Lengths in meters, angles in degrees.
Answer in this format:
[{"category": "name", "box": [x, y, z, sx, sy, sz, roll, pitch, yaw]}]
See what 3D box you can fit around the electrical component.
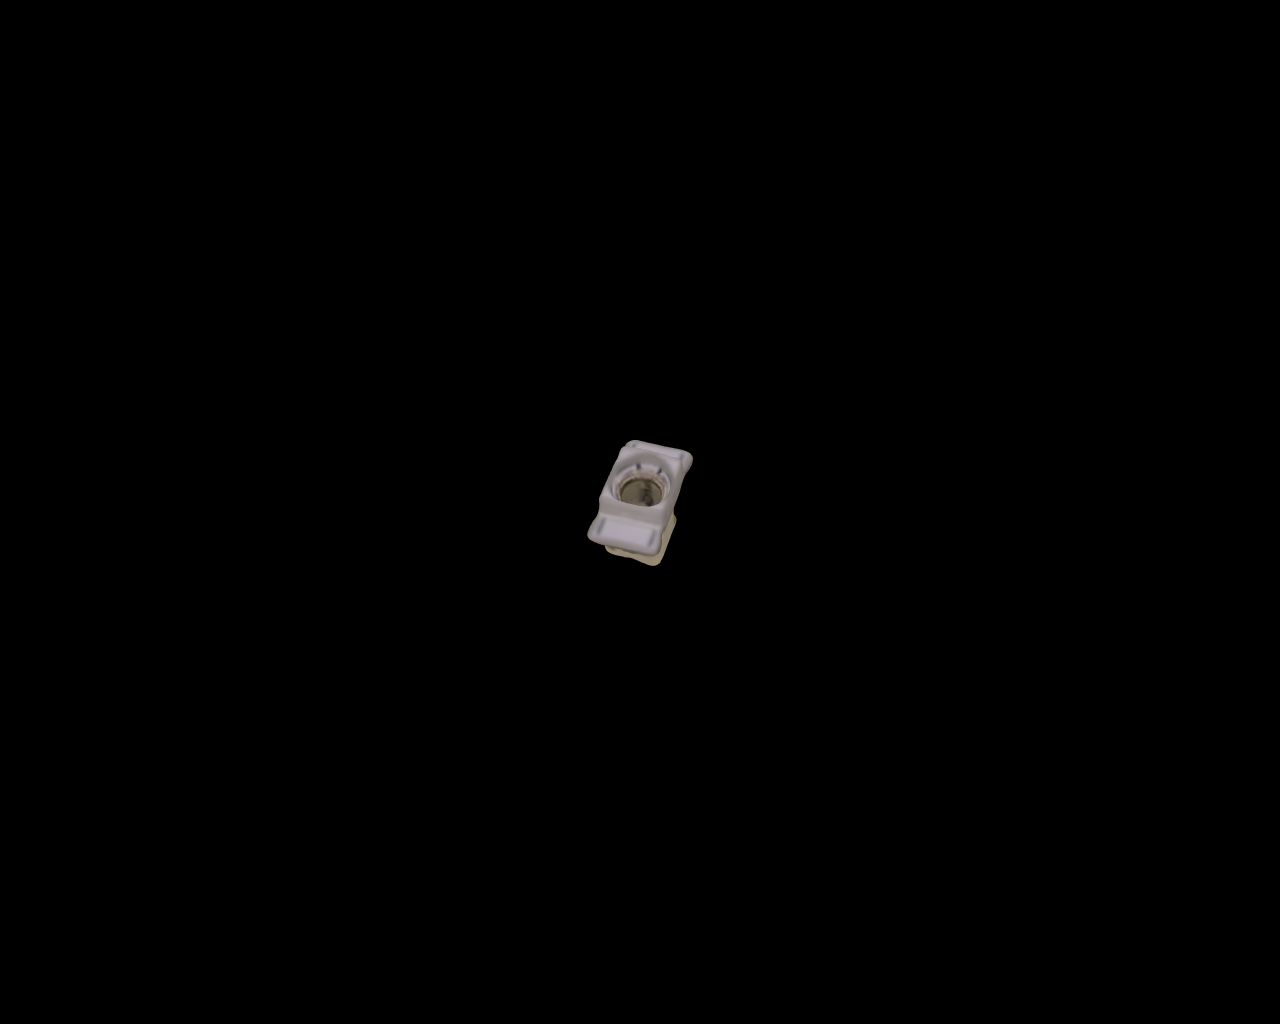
[{"category": "electrical component", "box": [0.001, -0.003, 0.650, 0.042, 0.081, 0.063, 15, -36, 11]}]
